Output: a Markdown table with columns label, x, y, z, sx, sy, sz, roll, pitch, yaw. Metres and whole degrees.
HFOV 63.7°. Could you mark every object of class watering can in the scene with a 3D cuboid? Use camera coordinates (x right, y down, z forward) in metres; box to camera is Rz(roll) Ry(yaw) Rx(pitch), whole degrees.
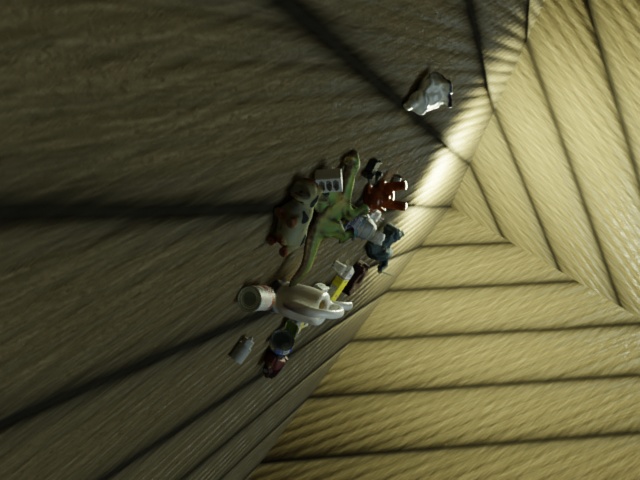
| label | x | y | z | sx | sy | sz | roll | pitch | yaw |
| --- | --- | --- | --- | --- | --- | --- | --- | --- | --- |
| watering can | -0.028 | 0.191 | 1.548 | 0.346 | 0.225 | 0.104 | 13 | 91 | -73 |

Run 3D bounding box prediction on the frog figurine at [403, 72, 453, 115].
| label | x | y | z | sx | sy | sz | roll | pitch | yaw |
| --- | --- | --- | --- | --- | --- | --- | --- | --- | --- |
| frog figurine | 0.331 | -0.458 | 1.635 | 0.159 | 0.124 | 0.136 | -18 | 168 | -3 |

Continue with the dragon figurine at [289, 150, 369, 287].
| label | x | y | z | sx | sy | sz | roll | pitch | yaw |
| --- | --- | --- | --- | --- | --- | --- | --- | --- | --- |
| dragon figurine | 0.004 | -0.071 | 1.418 | 0.414 | 0.123 | 0.238 | -55 | 146 | -14 |
